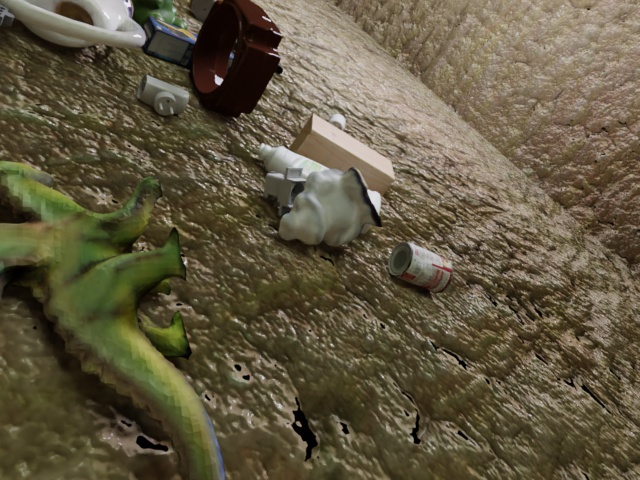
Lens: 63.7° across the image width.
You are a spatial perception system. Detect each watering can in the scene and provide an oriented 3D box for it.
[{"bbox_3d":[-0.454,-0.394,0.846,0.347,0.102,0.229,16,28,-12],"label":"watering can"}]

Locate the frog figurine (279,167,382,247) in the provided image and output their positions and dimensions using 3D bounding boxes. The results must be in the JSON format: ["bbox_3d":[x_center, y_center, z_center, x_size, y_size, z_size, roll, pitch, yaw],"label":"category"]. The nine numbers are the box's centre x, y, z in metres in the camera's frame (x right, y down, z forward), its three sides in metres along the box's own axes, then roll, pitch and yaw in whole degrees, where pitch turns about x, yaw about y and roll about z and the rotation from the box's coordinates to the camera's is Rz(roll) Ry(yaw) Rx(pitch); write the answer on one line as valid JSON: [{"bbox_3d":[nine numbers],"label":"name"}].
[{"bbox_3d":[0.003,-0.043,0.845,0.125,0.160,0.134,50,-16,48],"label":"frog figurine"}]

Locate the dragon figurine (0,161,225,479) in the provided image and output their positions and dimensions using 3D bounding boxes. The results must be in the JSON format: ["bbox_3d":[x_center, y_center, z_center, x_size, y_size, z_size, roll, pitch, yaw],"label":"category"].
[{"bbox_3d":[-0.240,0.052,0.458,0.243,0.119,0.419,-2,43,-27],"label":"dragon figurine"}]
